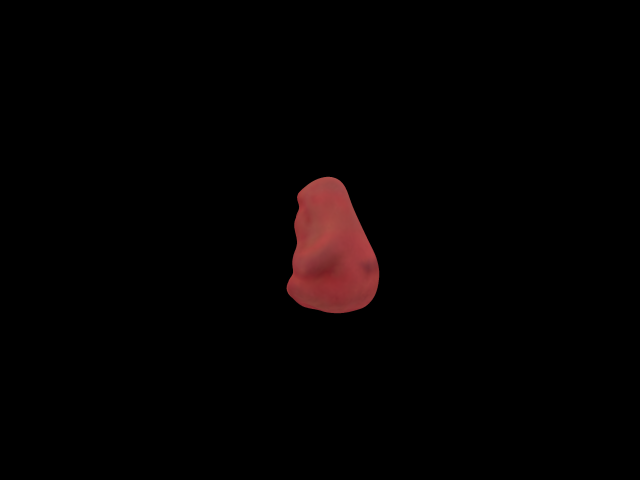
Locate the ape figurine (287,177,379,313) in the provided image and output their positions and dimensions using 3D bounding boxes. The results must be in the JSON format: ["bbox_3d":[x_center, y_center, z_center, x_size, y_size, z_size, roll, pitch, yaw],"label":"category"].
[{"bbox_3d":[0.004,0.001,0.400,0.076,0.092,0.078,7,15,27],"label":"ape figurine"}]
